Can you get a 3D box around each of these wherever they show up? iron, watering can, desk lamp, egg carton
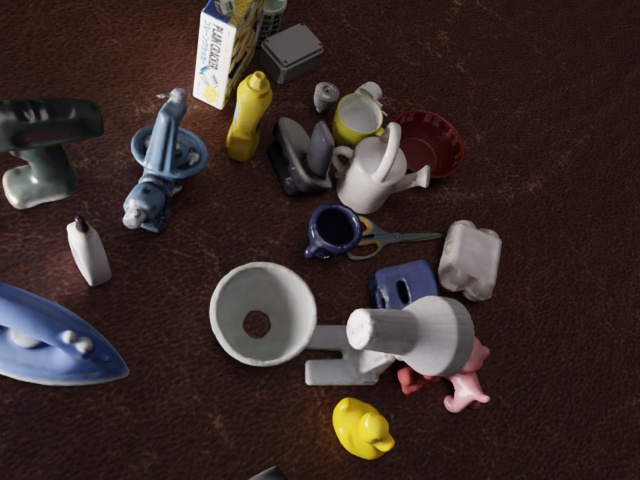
[{"bbox_3d":[-0.384,0.124,0.777,0.258,0.141,0.119,21,62,-7],"label":"iron"},{"bbox_3d":[0.110,-0.133,1.015,0.173,0.194,0.101,-2,67,-18],"label":"watering can"},{"bbox_3d":[0.097,0.157,0.866,0.203,0.213,0.118,2,65,-16],"label":"desk lamp"},{"bbox_3d":[0.275,0.037,1.058,0.107,0.069,0.150,21,62,-7],"label":"egg carton"}]

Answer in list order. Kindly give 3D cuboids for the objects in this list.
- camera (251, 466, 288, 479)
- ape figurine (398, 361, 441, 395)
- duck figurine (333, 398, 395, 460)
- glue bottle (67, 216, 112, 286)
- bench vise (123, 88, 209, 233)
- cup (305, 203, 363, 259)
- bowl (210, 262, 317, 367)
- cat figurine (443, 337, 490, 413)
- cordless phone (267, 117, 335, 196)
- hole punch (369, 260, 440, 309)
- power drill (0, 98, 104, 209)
[{"bbox_3d":[-0.040,0.380,0.786,0.143,0.100,0.136,-20,73,-24],"label":"camera"},{"bbox_3d":[0.172,0.209,0.934,0.078,0.092,0.076,13,63,-11],"label":"ape figurine"},{"bbox_3d":[0.071,0.284,0.873,0.078,0.086,0.104,-38,81,-28],"label":"duck figurine"},{"bbox_3d":[-0.338,0.006,0.827,0.037,0.173,0.078,-31,78,-26],"label":"glue bottle"},{"bbox_3d":[-0.235,-0.118,0.889,0.122,0.219,0.207,6,64,-14],"label":"bench vise"},{"bbox_3d":[0.009,0.003,0.978,0.091,0.095,0.118,43,62,6],"label":"cup"},{"bbox_3d":[-0.092,0.123,0.904,0.168,0.074,0.167,7,64,-14],"label":"bowl"},{"bbox_3d":[0.241,0.211,0.940,0.067,0.117,0.127,-11,69,-21],"label":"cat figurine"},{"bbox_3d":[-0.020,-0.171,0.998,0.094,0.185,0.147,-21,73,-24],"label":"cordless phone"},{"bbox_3d":[0.144,0.097,0.978,0.101,0.091,0.108,-5,68,-19],"label":"hole punch"},{"bbox_3d":[-0.434,-0.131,0.841,0.230,0.208,0.075,-21,73,-24],"label":"power drill"}]
